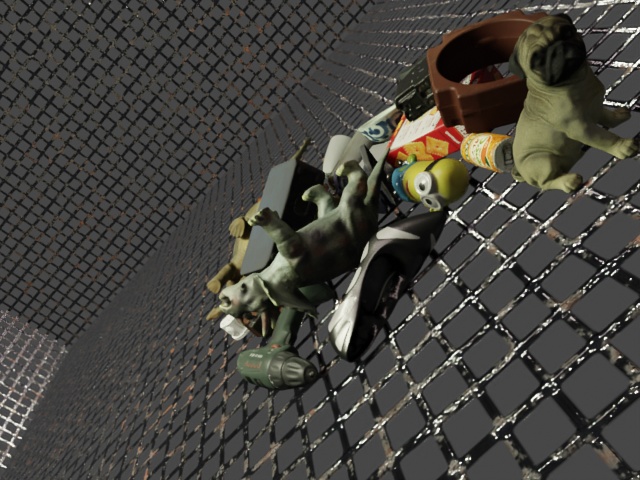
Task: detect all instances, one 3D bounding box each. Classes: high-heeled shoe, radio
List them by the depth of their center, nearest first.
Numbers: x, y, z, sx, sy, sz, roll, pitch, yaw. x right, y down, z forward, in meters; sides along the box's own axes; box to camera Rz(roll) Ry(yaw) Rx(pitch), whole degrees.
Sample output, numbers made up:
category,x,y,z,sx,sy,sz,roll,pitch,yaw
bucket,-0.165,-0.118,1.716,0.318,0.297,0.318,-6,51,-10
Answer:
category,x,y,z,sx,sy,sz,roll,pitch,yaw
high-heeled shoe,0.102,0.067,0.787,0.248,0.086,0.145,-47,23,22
radio,-0.070,-0.034,1.016,0.131,0.073,0.229,-13,60,60

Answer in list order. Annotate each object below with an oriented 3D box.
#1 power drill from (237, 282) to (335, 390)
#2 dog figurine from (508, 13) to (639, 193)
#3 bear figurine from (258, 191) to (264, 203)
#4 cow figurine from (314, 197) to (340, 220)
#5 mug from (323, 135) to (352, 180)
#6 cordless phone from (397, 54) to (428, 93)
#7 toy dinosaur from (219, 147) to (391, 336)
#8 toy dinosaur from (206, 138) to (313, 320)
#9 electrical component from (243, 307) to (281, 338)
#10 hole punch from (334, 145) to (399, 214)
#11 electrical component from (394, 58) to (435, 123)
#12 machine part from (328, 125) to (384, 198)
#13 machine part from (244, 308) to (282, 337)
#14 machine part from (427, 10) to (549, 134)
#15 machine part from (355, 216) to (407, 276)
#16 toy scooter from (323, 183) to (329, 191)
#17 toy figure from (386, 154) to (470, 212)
category,x,y,z,sx,sy,sz,roll,pitch,yaw
power drill,-0.045,0.165,0.935,0.232,0.086,0.207,-25,39,50
dog figurine,0.273,-0.163,0.668,0.172,0.190,0.121,-39,22,32
bear figurine,-0.092,-0.054,1.392,0.120,0.131,0.196,-13,62,5
cow figurine,-0.002,-0.003,1.054,0.195,0.127,0.086,-54,23,-5
mug,0.057,-0.203,1.366,0.110,0.080,0.107,-8,56,55
cordless phone,0.235,-0.317,1.210,0.147,0.088,0.184,-27,41,47
toy dinosaur,0.014,-0.001,0.890,0.405,0.192,0.131,-31,1,-18
toy dinosaur,-0.136,-0.019,1.205,0.471,0.105,0.198,-59,2,10
electrical component,-0.102,0.152,1.034,0.063,0.094,0.021,-56,19,-13
hole punch,0.090,-0.106,1.054,0.092,0.115,0.142,-38,24,15
electrical component,0.210,-0.306,1.035,0.134,0.058,0.115,-35,26,32
machine part,0.087,-0.186,1.263,0.079,0.079,0.243,-18,38,56
machine part,-0.097,0.120,1.141,0.179,0.056,0.179,-43,20,19
machine part,0.282,-0.271,0.869,0.202,0.087,0.201,-15,45,18
machine part,0.107,0.017,0.919,0.084,0.039,0.139,-21,33,44
toy scooter,-0.021,-0.063,1.247,0.183,0.075,0.135,-56,8,37
toy figure,0.179,-0.102,0.917,0.089,0.082,0.180,-52,18,-3
